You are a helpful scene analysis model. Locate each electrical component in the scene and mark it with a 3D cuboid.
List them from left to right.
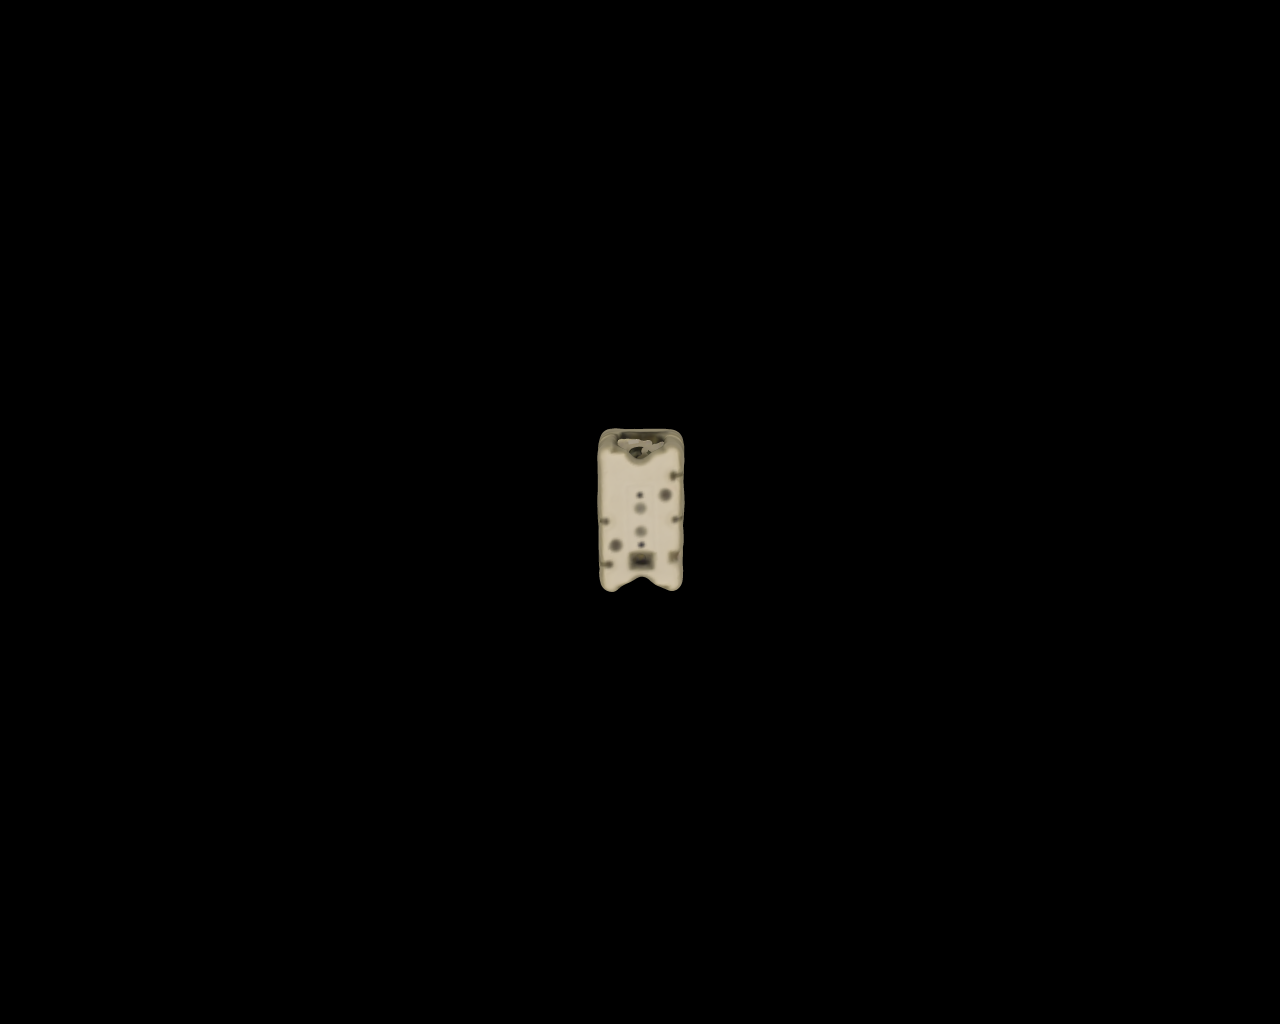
[{"bbox_3d":[0.001,-0.003,0.650,0.050,0.089,0.056,0,16,0],"label":"electrical component"}]
